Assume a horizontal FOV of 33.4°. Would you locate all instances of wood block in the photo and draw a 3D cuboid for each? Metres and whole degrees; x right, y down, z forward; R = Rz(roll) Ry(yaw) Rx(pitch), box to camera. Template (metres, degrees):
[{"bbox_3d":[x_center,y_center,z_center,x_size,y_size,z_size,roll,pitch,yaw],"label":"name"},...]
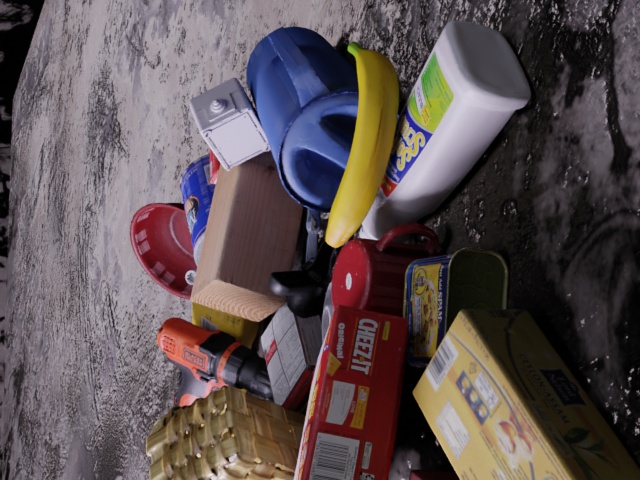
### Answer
[{"bbox_3d":[-0.078,-0.021,1.254,0.090,0.090,0.206,-37,38,58],"label":"wood block"}]

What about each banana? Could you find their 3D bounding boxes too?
[{"bbox_3d":[0.042,-0.091,0.980,0.070,0.037,0.198,173,107,-66],"label":"banana"}]

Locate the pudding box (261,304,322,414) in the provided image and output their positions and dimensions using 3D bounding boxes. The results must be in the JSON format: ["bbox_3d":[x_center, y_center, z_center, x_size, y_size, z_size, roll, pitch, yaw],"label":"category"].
[{"bbox_3d":[-0.027,0.127,1.207,0.090,0.039,0.113,-58,35,38],"label":"pudding box"}]

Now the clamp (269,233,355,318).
[{"bbox_3d":[-0.010,0.042,1.107,0.039,0.120,0.171,45,155,22],"label":"clamp"}]

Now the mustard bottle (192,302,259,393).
[{"bbox_3d":[-0.129,0.154,1.373,0.096,0.058,0.192,28,122,33],"label":"mustard bottle"}]

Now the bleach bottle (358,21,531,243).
[{"bbox_3d":[0.096,-0.072,0.974,0.251,0.068,0.102,118,150,-42],"label":"bleach bottle"}]

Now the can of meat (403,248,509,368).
[{"bbox_3d":[0.111,0.061,0.905,0.084,0.057,0.102,167,108,-66],"label":"can of meat"}]

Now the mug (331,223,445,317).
[{"bbox_3d":[0.067,0.033,0.979,0.093,0.081,0.117,-110,37,-46],"label":"mug"}]

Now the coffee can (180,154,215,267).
[{"bbox_3d":[-0.122,-0.031,1.385,0.140,0.102,0.103,-109,35,-45],"label":"coffee can"}]

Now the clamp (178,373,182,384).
[{"bbox_3d":[-0.158,0.144,1.489,0.165,0.036,0.210,-155,71,-64],"label":"clamp"}]

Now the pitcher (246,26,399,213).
[{"bbox_3d":[-0.009,-0.149,1.137,0.243,0.144,0.149,-117,42,-56],"label":"pitcher"}]

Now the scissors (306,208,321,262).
[{"bbox_3d":[-0.008,0.001,1.150,0.201,0.016,0.096,-90,2,-77],"label":"scissors"}]

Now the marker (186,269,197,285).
[{"bbox_3d":[-0.137,0.044,1.401,0.020,0.121,0.020,2,94,25],"label":"marker"}]

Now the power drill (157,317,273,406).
[{"bbox_3d":[-0.125,0.203,1.318,0.185,0.057,0.188,23,119,26],"label":"power drill"}]

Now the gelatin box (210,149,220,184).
[{"bbox_3d":[-0.096,-0.096,1.358,0.030,0.089,0.073,-53,33,44],"label":"gelatin box"}]

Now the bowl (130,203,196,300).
[{"bbox_3d":[-0.189,0.005,1.515,0.055,0.162,0.162,-48,-6,-46],"label":"bowl"}]

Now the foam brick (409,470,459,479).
[{"bbox_3d":[0.111,0.214,0.835,0.051,0.078,0.053,-157,75,-64],"label":"foam brick"}]

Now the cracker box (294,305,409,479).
[{"bbox_3d":[0.021,0.172,0.946,0.214,0.072,0.164,102,179,-66],"label":"cracker box"}]

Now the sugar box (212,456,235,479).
[{"bbox_3d":[-0.109,0.287,1.277,0.093,0.048,0.176,29,120,16],"label":"sugar box"}]
